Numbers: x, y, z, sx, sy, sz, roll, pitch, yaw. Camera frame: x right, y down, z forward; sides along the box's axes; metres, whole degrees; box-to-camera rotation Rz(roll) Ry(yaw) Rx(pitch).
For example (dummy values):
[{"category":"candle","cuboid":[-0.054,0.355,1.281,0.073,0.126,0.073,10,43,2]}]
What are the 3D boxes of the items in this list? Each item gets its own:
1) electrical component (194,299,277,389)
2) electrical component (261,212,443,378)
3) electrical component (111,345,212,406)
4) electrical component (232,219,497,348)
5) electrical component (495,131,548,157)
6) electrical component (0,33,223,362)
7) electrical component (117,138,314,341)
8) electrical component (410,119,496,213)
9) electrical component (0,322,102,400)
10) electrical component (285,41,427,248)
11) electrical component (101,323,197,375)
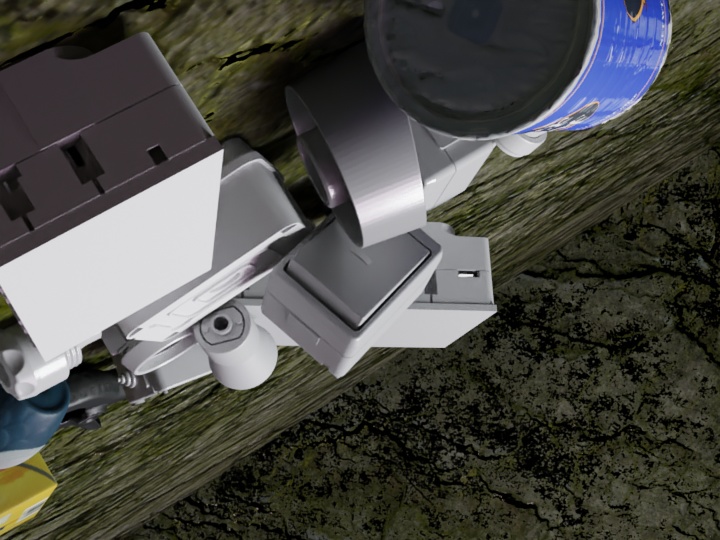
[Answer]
[{"category":"electrical component","cuboid":[-0.077,0.043,0.654,0.044,0.044,0.065,-32,158,-7]},{"category":"electrical component","cuboid":[0.000,0.000,0.599,0.096,0.062,0.061,-45,170,-28]},{"category":"electrical component","cuboid":[-0.137,0.055,0.780,0.096,0.061,0.062,-19,177,-38]},{"category":"electrical component","cuboid":[-0.015,0.011,0.735,0.186,0.060,0.105,2,163,-15]},{"category":"electrical component","cuboid":[0.134,-0.121,0.848,0.045,0.045,0.055,-25,168,-44]},{"category":"electrical component","cuboid":[-0.112,-0.025,0.436,0.089,0.061,0.150,-31,171,-17]},{"category":"electrical component","cuboid":[-0.088,-0.015,0.592,0.113,0.057,0.078,-34,171,4]},{"category":"electrical component","cuboid":[0.038,-0.078,0.685,0.061,0.061,0.096,-31,171,-15]},{"category":"electrical component","cuboid":[-0.183,0.045,0.632,0.062,0.043,0.043,-29,170,-33]},{"category":"electrical component","cuboid":[0.004,-0.063,0.544,0.064,0.099,0.099,-26,170,-8]},{"category":"electrical component","cuboid":[-0.132,0.028,0.670,0.078,0.057,0.058,-39,169,33]}]
